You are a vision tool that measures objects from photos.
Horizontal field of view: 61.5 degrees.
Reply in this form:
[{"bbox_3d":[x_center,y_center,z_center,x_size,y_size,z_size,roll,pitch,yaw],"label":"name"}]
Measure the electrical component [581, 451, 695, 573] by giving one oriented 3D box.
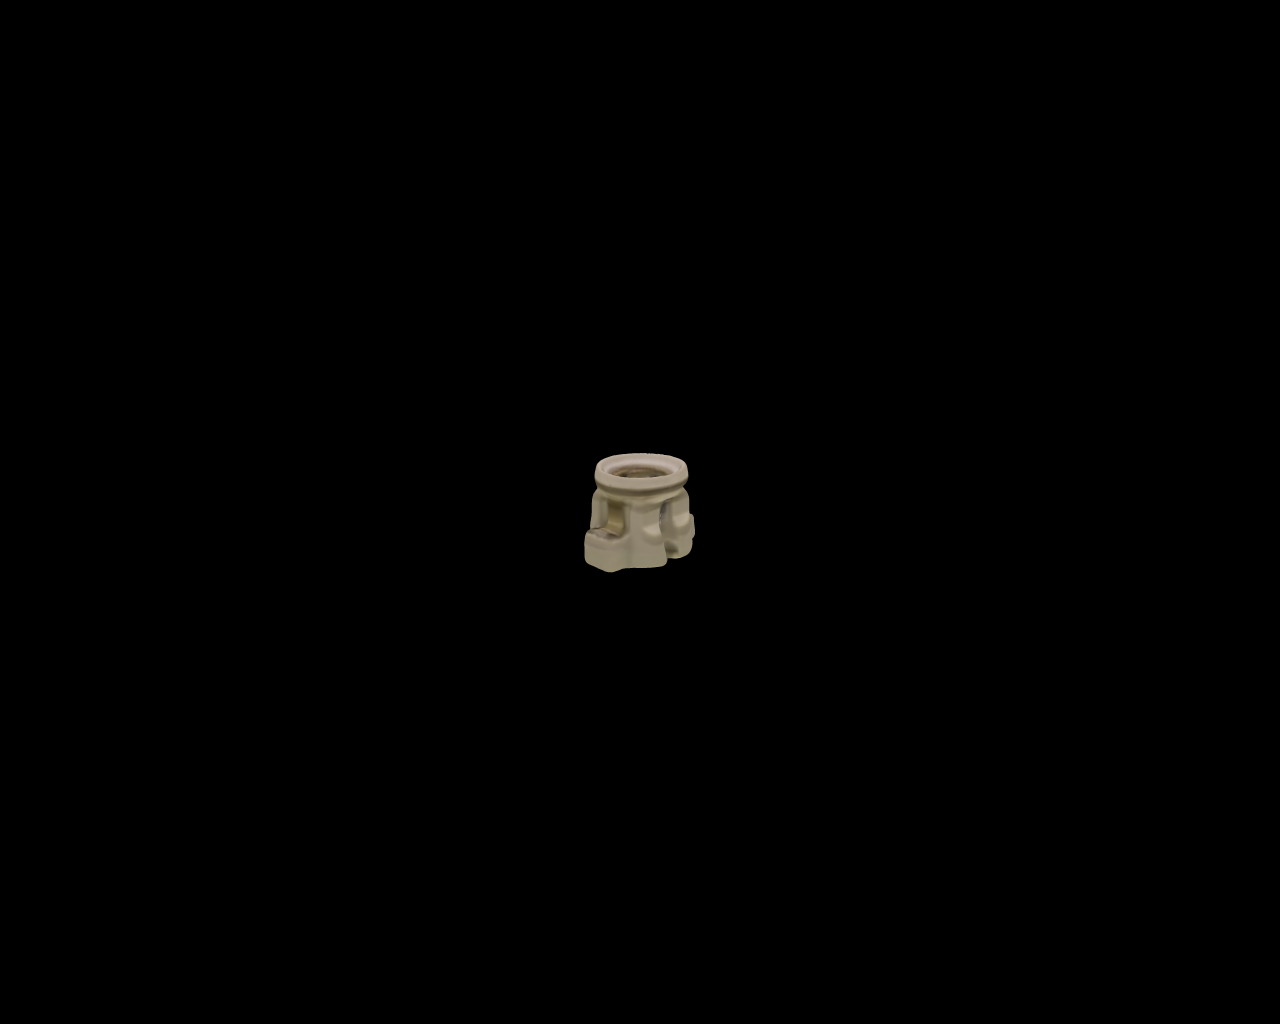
[{"bbox_3d":[0.001,-0.003,0.650,0.058,0.056,0.078,18,26,41],"label":"electrical component"}]
